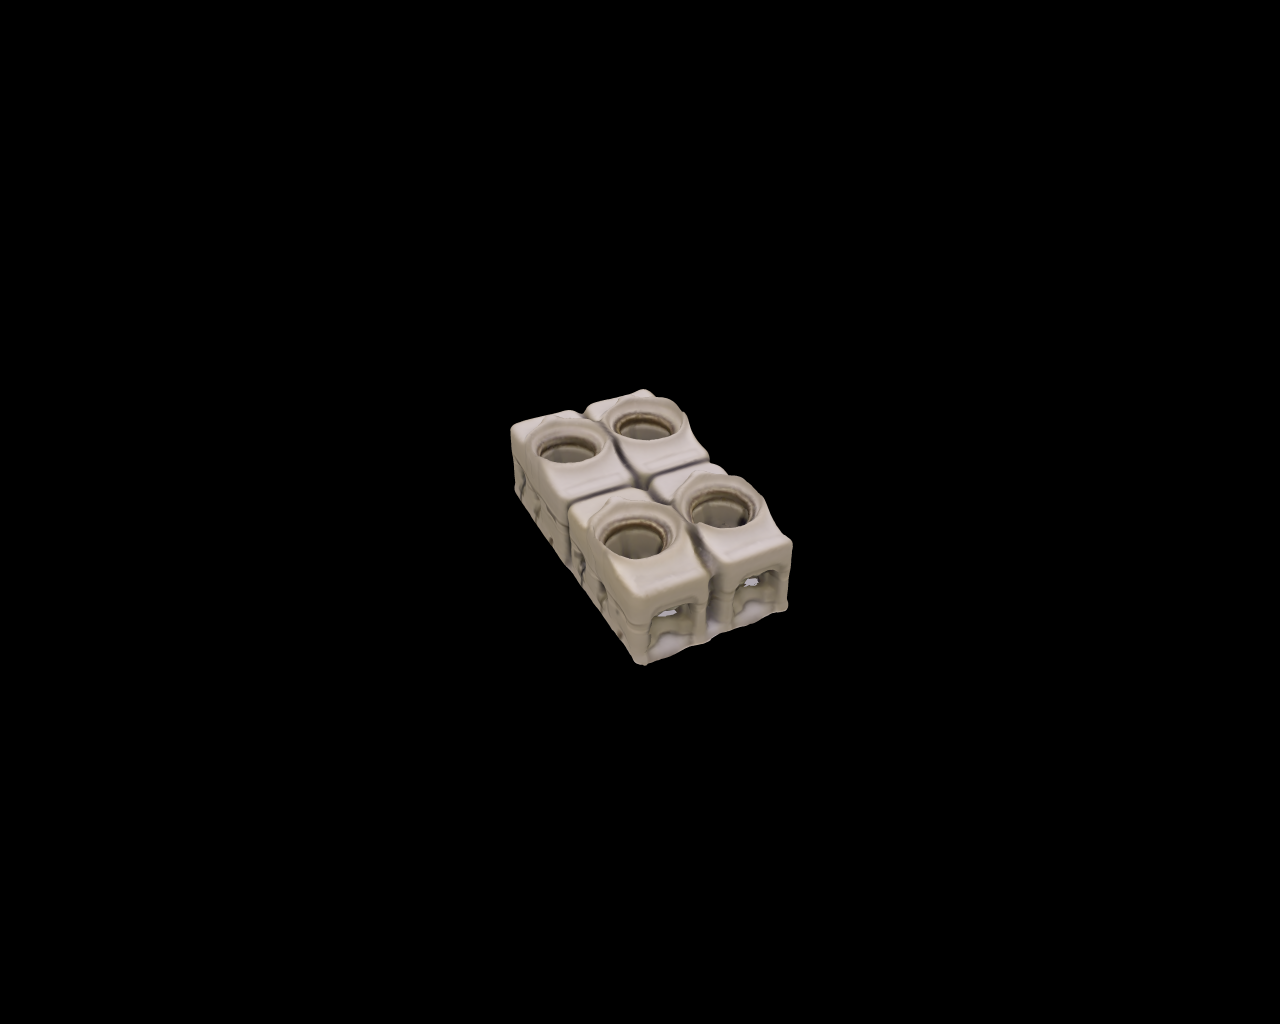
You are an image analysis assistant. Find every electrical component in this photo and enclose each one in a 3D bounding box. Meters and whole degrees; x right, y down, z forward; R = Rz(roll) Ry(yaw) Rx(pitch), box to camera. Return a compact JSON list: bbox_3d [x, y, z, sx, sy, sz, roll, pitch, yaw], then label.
[{"bbox_3d":[0.001,-0.003,0.650,0.105,0.060,0.186,-17,41,-21],"label":"electrical component"}]
